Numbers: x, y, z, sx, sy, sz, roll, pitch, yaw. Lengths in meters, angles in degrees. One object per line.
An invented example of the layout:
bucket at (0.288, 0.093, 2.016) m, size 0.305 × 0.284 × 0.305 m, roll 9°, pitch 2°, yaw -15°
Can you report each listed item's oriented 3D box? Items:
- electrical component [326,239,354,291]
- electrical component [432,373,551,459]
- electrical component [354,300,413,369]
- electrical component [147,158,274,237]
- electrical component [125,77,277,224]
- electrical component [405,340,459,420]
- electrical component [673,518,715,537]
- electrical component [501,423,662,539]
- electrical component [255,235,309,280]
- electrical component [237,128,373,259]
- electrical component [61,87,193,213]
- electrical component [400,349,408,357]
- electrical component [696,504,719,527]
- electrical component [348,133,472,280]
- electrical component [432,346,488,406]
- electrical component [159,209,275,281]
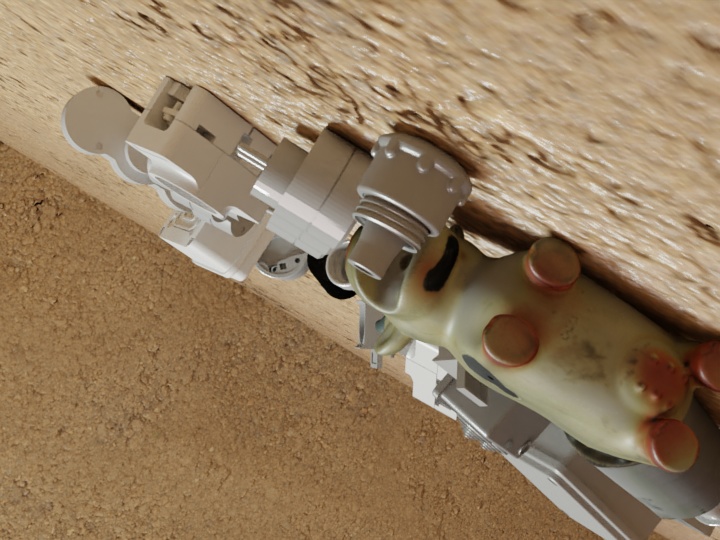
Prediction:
electrical component at (0.000, 0.000, 0.882) m, size 0.040 × 0.040 × 0.046 m, roll 26°, pitch 178°, yaw 32°
electrical component at (0.105, 0.073, 0.708) m, size 0.048 × 0.099 × 0.100 m, roll 41°, pitch 180°, yaw 29°
electrical component at (0.029, 0.052, 1.006) m, size 0.064 × 0.081 × 0.042 m, roll 2°, pitch 177°, yaw -7°
electrical component at (-0.094, -0.059, 0.781) m, size 0.074 × 0.052 × 0.138 m, roll 27°, pitch 173°, yaw 16°
electrical component at (-0.095, -0.070, 0.674) m, size 0.050 × 0.055 × 0.089 m, roll 24°, pitch 171°, yaw 45°
electrical component at (0.078, 0.081, 0.962) m, size 0.056 × 0.050 × 0.089 m, roll 27°, pitch 143°, yaw 23°
electrical component at (0.300, 0.207, 1.057) m, size 0.078 × 0.057 × 0.113 m, roll 32°, pitch 173°, yaw -19°
electrical component at (0.180, 0.165, 0.879) m, size 0.109 × 0.056 × 0.109 m, roll 44°, pitch 171°, yaw -19°
electrical component at (-0.071, -0.017, 1.005) m, size 0.055 × 0.055 × 0.047 m, roll 29°, pitch 177°, yaw 9°
electrical component at (-0.036, -0.048, 0.595) m, size 0.074 × 0.052 × 0.138 m, roll 31°, pitch 174°, yaw -5°
electrical component at (-0.166, -0.093, 0.839) m, size 0.138 × 0.052 × 0.074 m, roll 32°, pitch 173°, yaw -20°
electrical component at (0.090, 0.080, 1.036) m, size 0.138 × 0.052 × 0.074 m, roll 26°, pitch 173°, yaw 34°
electrical component at (0.283, 0.173, 0.870) m, size 0.057 × 0.058 × 0.078 m, roll 37°, pitch 171°, yaw -32°
electrical component at (0.017, -0.026, 0.478) m, size 0.048 × 0.062 × 0.048 m, roll 30°, pitch 174°, yaw 4°
electrical component at (0.081, 0.037, 0.648) m, size 0.064 × 0.081 × 0.042 m, roll -6°, pitch 157°, yaw 26°
electrical component at (-0.121, -0.040, 0.938) m, size 0.057 × 0.078 × 0.113 m, roll 36°, pitch 172°, yaw -24°
